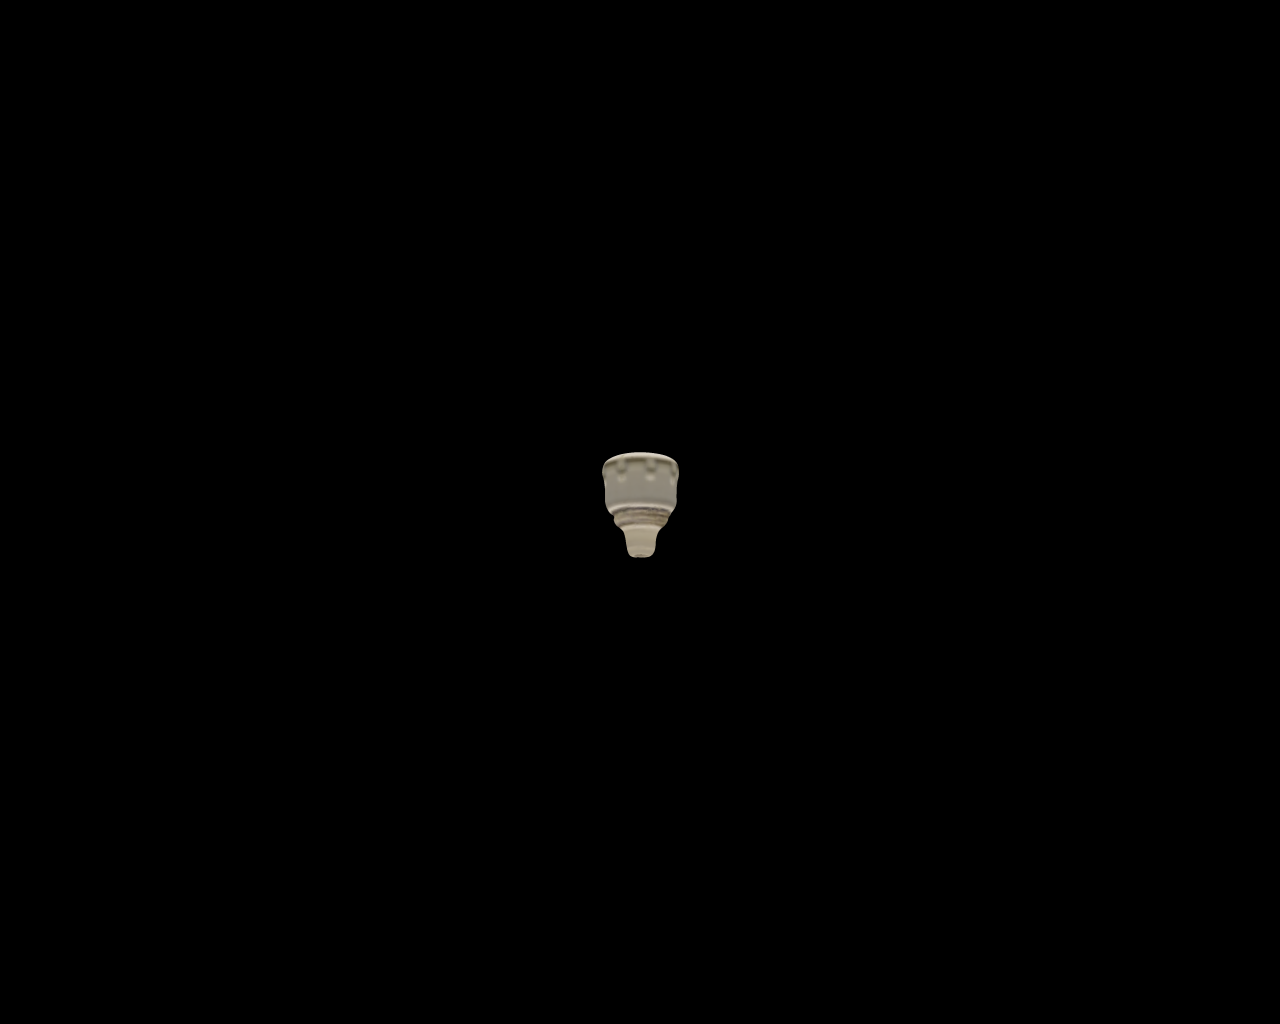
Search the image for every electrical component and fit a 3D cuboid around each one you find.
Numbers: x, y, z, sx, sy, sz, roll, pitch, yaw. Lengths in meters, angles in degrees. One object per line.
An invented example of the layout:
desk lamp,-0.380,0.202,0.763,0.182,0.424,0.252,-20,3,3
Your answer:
electrical component,0.001,-0.003,0.650,0.048,0.062,0.048,0,-11,0
